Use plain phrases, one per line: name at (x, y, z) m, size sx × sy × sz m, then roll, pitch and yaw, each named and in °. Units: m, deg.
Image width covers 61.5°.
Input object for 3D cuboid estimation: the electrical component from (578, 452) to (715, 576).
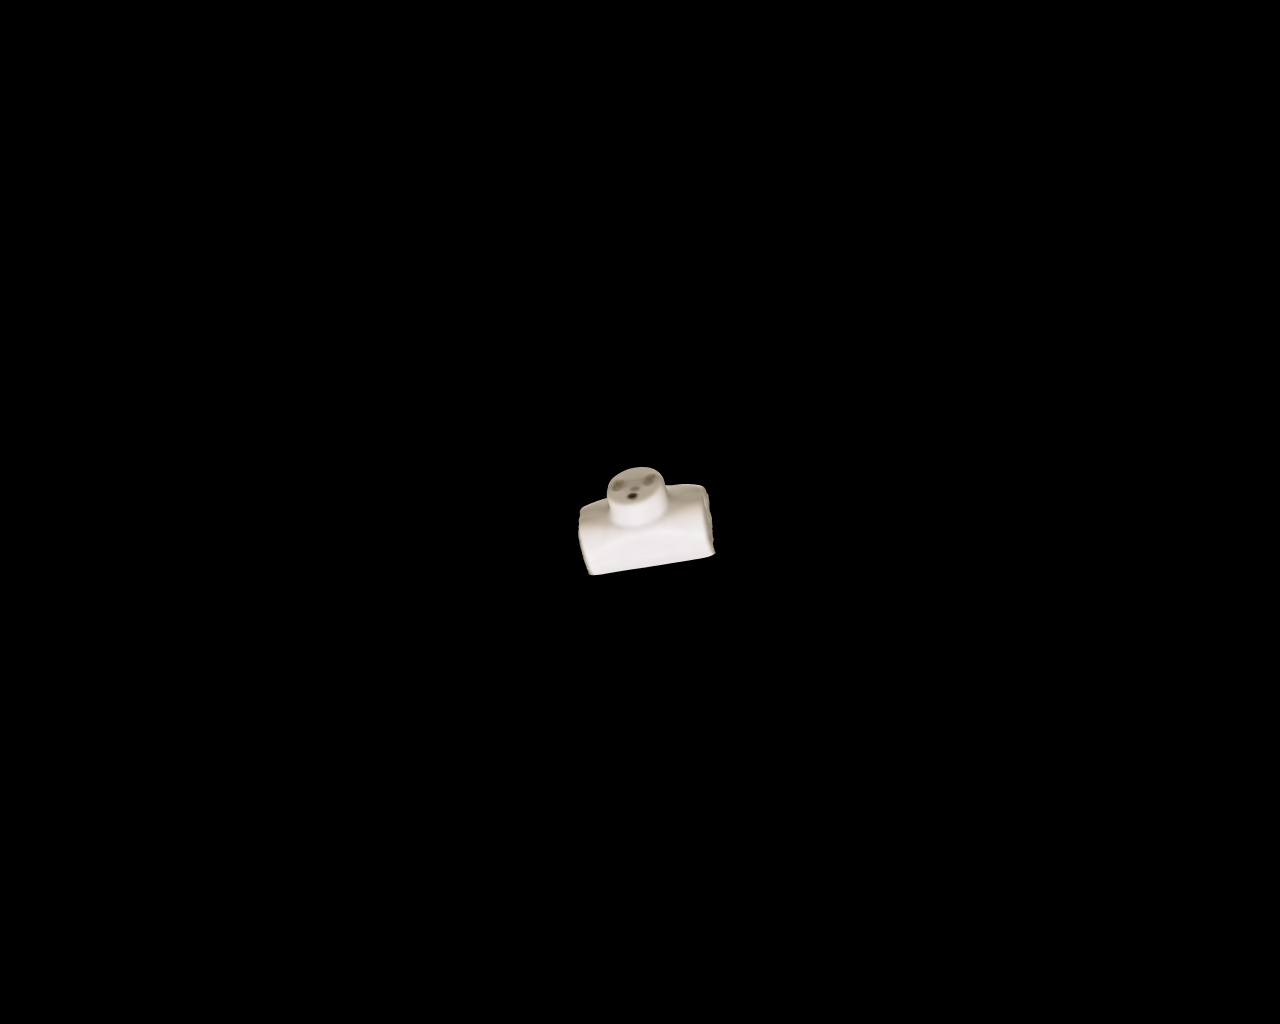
electrical component at (0.001, -0.003, 0.650) m, size 0.077 × 0.079 × 0.044 m, roll -10°, pitch 36°, yaw 8°
